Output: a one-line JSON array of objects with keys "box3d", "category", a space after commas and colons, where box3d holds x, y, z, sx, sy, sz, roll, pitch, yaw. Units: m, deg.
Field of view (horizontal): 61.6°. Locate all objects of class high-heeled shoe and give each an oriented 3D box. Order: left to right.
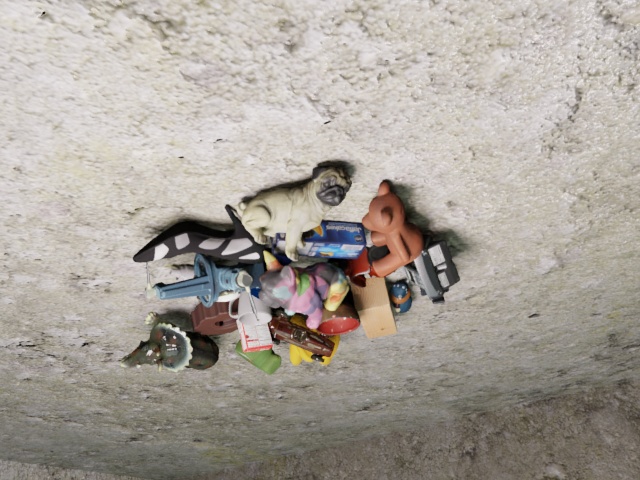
[{"box3d": [-0.239, 0.029, 1.095, 0.249, 0.086, 0.145, -26, 110, 0], "category": "high-heeled shoe"}]

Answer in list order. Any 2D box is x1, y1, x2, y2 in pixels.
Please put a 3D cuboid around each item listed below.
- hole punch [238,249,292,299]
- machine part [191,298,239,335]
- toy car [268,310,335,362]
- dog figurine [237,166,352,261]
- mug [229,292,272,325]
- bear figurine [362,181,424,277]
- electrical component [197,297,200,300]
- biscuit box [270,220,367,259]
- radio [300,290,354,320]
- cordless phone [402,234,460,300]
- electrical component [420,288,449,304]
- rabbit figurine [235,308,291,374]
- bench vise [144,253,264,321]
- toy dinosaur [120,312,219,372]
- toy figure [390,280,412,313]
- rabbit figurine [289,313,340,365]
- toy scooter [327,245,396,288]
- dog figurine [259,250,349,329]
[{"box3d": [-0.132, 0.083, 1.254, 0.116, 0.092, 0.142, 15, 145, -25], "category": "hole punch"}, {"box3d": [-0.250, 0.199, 1.414, 0.179, 0.056, 0.179, -12, 156, -6], "category": "machine part"}, {"box3d": [-0.049, 0.256, 1.420, 0.202, 0.089, 0.053, 27, 163, -16], "category": "toy car"}, {"box3d": [-0.051, -0.082, 1.025, 0.172, 0.121, 0.190, 26, 111, -13], "category": "dog figurine"}, {"box3d": [-0.171, 0.150, 1.331, 0.110, 0.107, 0.080, -14, 147, 17], "category": "mug"}, {"box3d": [0.135, -0.021, 1.115, 0.132, 0.120, 0.195, -20, 144, 26], "category": "bear figurine"}, {"box3d": [-0.277, 0.135, 1.364, 0.063, 0.021, 0.094, -25, 144, 25], "category": "electrical component"}, {"box3d": [-0.002, -0.004, 1.164, 0.203, 0.063, 0.059, 3, 146, -18], "category": "biscuit box"}, {"box3d": [0.008, 0.155, 1.407, 0.131, 0.073, 0.229, -17, 146, 13], "category": "radio"}, {"box3d": [0.237, 0.053, 1.283, 0.089, 0.146, 0.184, -27, -165, -13], "category": "cordless phone"}, {"box3d": [0.290, 0.113, 1.359, 0.075, 0.119, 0.047, -12, 147, 2], "category": "electrical component"}, {"box3d": [-0.147, 0.265, 1.492, 0.121, 0.170, 0.159, 46, 158, -23], "category": "rabbit figurine"}, {"box3d": [-0.244, 0.093, 1.141, 0.240, 0.128, 0.224, -9, -164, -28], "category": "bench vise"}, {"box3d": [-0.351, 0.298, 1.453, 0.192, 0.131, 0.404, 19, 174, 36], "category": "toy dinosaur"}, {"box3d": [0.219, 0.153, 1.460, 0.058, 0.064, 0.154, -5, 150, 12], "category": "toy figure"}, {"box3d": [-0.039, 0.283, 1.557, 0.173, 0.162, 0.122, 37, 142, -26], "category": "rabbit figurine"}, {"box3d": [0.115, 0.068, 1.293, 0.184, 0.075, 0.135, -14, 147, 17], "category": "toy scooter"}, {"box3d": [-0.039, 0.084, 1.139, 0.191, 0.109, 0.219, -46, 143, -15], "category": "dog figurine"}]
